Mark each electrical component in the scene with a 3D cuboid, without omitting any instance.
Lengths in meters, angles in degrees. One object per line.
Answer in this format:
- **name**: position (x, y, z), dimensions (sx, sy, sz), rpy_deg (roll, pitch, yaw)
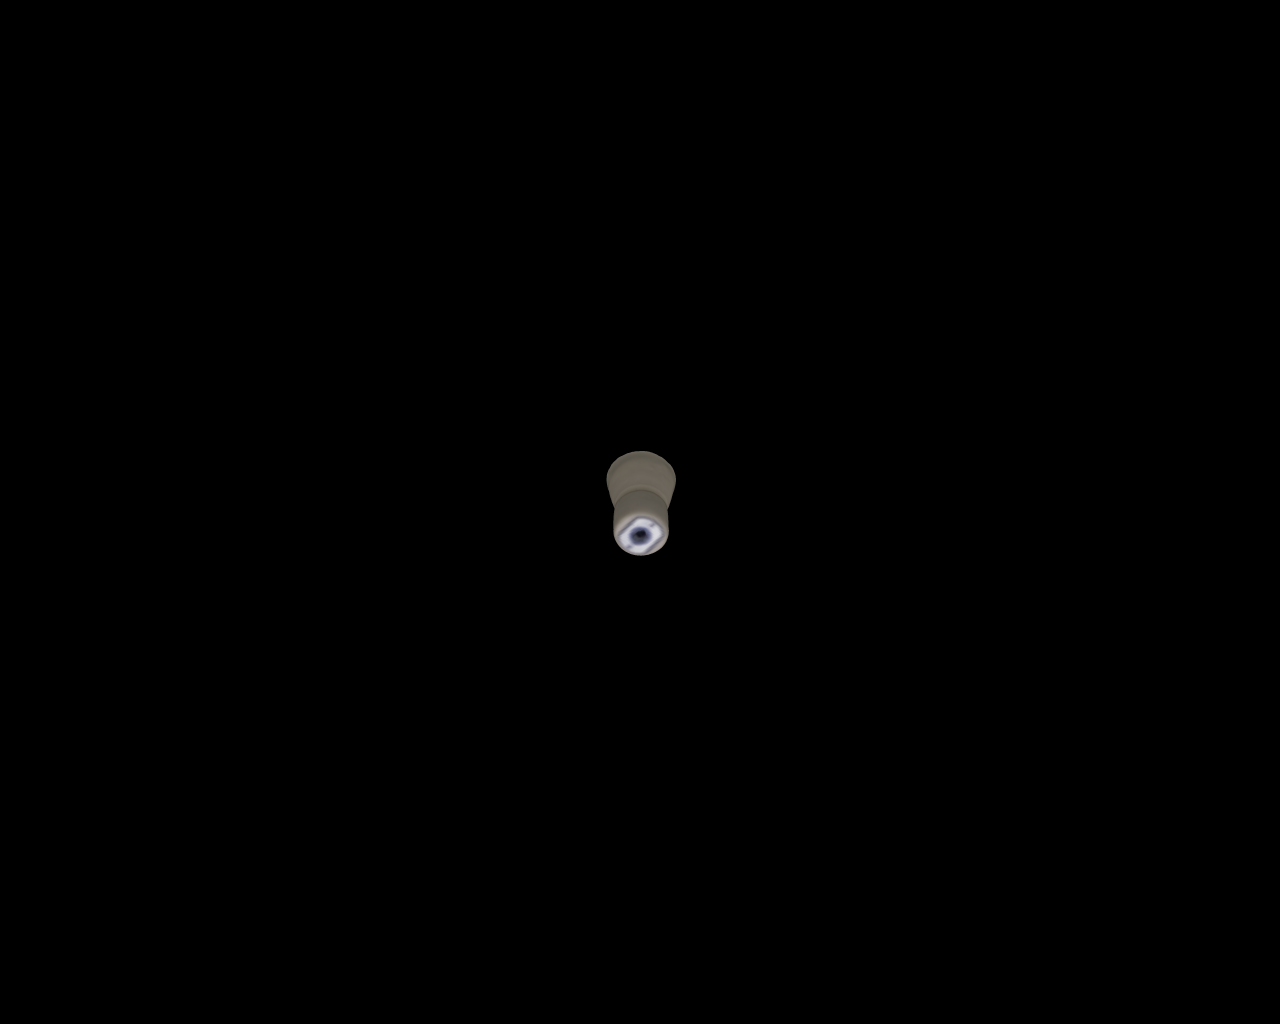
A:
- **electrical component**: position (0.001, -0.003, 0.650), dimensions (0.044, 0.044, 0.065), rpy_deg (0, 34, 0)
